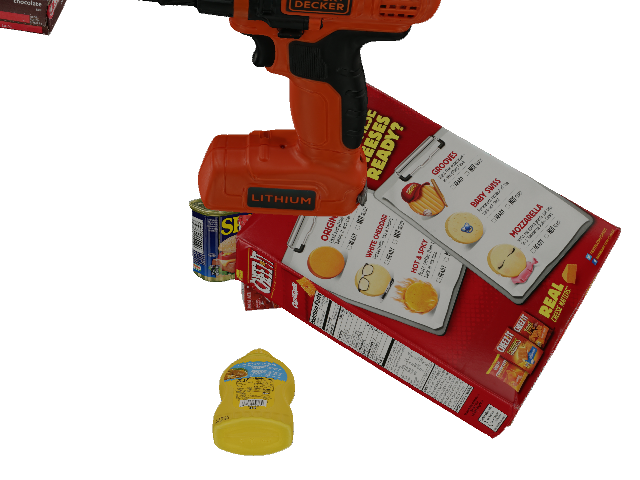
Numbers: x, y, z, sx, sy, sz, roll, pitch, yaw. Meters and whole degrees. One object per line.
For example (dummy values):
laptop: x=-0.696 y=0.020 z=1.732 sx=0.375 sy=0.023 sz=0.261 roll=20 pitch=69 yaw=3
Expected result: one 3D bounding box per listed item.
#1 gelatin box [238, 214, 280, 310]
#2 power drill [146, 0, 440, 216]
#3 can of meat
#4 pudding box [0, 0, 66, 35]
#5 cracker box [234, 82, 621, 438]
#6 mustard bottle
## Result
gelatin box: x=-0.036 y=0.018 z=0.972 sx=0.073 sy=0.089 sz=0.030 roll=-4 pitch=26 yaw=-8
power drill: x=-0.032 y=-0.096 z=0.610 sx=0.184 sy=0.057 sz=0.188 roll=4 pitch=-41 yaw=-3
can of meat: x=-0.097 y=-0.006 z=1.208 sx=0.101 sy=0.084 sz=0.058 roll=-13 pitch=23 yaw=-37
pudding box: x=-0.254 y=-0.214 z=0.874 sx=0.090 sy=0.039 sz=0.113 roll=8 pitch=36 yaw=-4
cracker box: x=0.072 y=0.010 z=0.737 sx=0.214 sy=0.164 sz=0.072 roll=31 pitch=-29 yaw=11
mustard bottle: x=-0.081 y=0.192 z=1.344 sx=0.096 sy=0.058 sz=0.191 roll=-2 pitch=26 yaw=1
